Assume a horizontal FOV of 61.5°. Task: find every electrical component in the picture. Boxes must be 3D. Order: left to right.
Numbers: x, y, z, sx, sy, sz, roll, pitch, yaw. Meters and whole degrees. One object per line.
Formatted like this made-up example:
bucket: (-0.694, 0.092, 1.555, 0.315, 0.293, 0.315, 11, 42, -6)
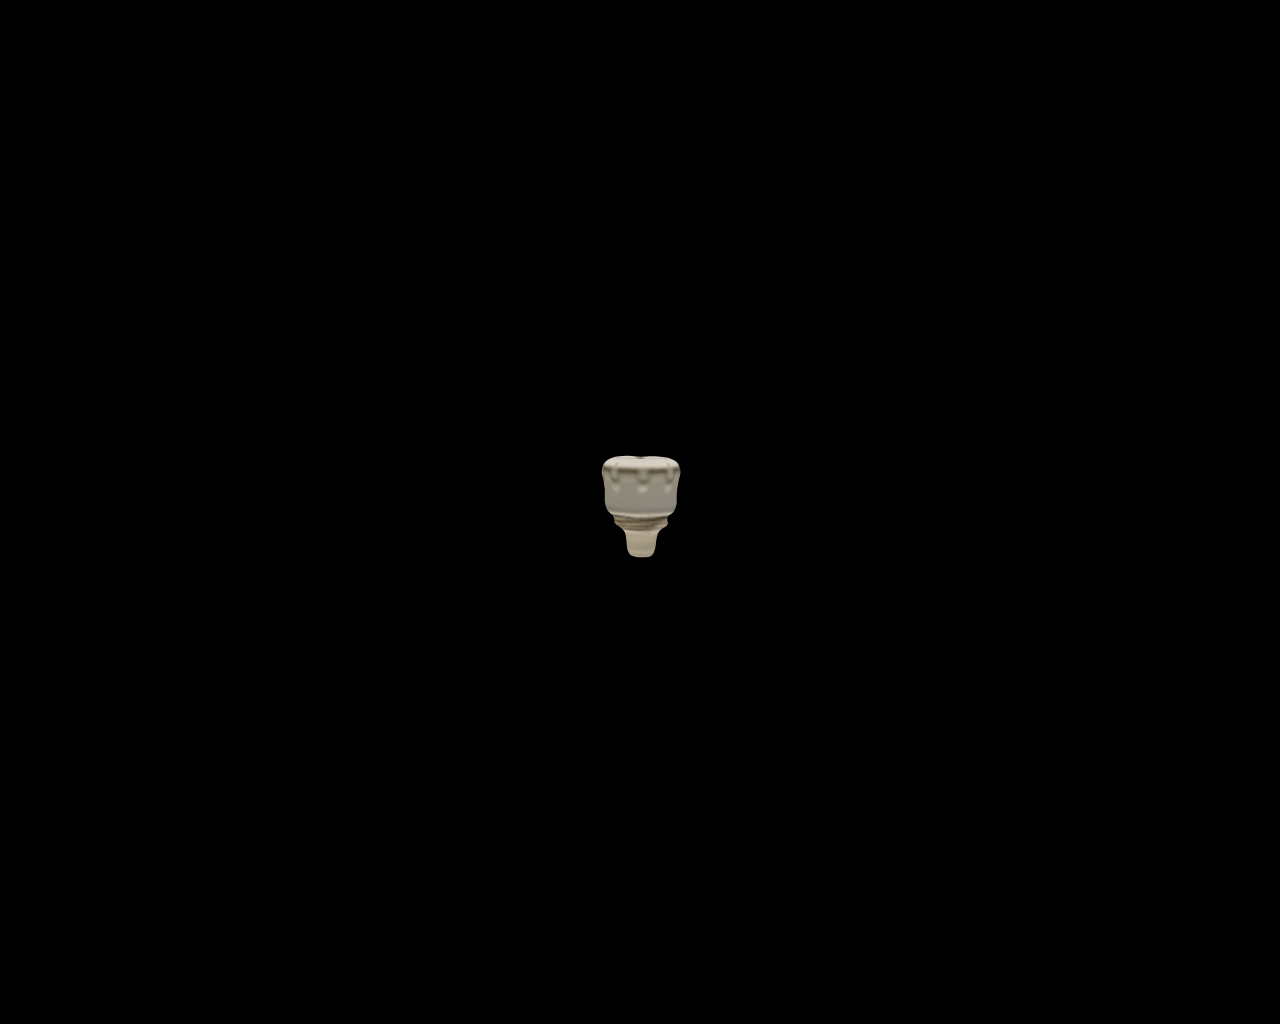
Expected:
electrical component: (0.001, -0.003, 0.650, 0.048, 0.062, 0.048, 0, 7, 0)
